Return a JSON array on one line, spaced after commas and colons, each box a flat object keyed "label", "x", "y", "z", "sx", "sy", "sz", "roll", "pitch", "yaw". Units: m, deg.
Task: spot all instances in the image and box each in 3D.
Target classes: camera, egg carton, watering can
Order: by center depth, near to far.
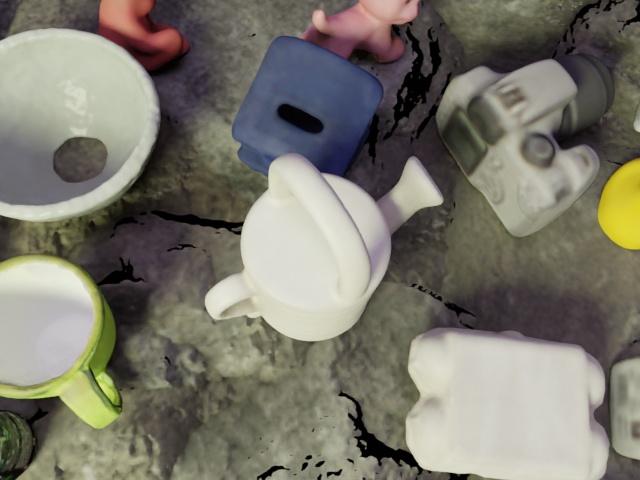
[{"label": "watering can", "x": 0.002, "y": 0.000, "z": 0.394, "sx": 0.101, "sy": 0.194, "sz": 0.173, "roll": 37, "pitch": 73, "yaw": 9}, {"label": "egg carton", "x": 0.138, "y": 0.122, "z": 0.428, "sx": 0.150, "sy": 0.069, "sz": 0.107, "roll": 6, "pitch": 71, "yaw": -2}, {"label": "camera", "x": 0.193, "y": -0.099, "z": 0.488, "sx": 0.137, "sy": 0.101, "sz": 0.143, "roll": -27, "pitch": 75, "yaw": -12}]

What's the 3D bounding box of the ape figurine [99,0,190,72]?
[{"label": "ape figurine", "x": -0.162, "y": -0.197, "z": 0.501, "sx": 0.076, "sy": 0.092, "sz": 0.078, "roll": -23, "pitch": 75, "yaw": -11}]

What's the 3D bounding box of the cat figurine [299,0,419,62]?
[{"label": "cat figurine", "x": 0.043, "y": -0.209, "z": 0.505, "sx": 0.128, "sy": 0.118, "sz": 0.067, "roll": -32, "pitch": 76, "yaw": -13}]

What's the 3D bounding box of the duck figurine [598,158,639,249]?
[{"label": "duck figurine", "x": 0.297, "y": -0.045, "z": 0.485, "sx": 0.105, "sy": 0.086, "sz": 0.077, "roll": -38, "pitch": 78, "yaw": -14}]

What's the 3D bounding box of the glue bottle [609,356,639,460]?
[{"label": "glue bottle", "x": 0.256, "y": 0.111, "z": 0.385, "sx": 0.037, "sy": 0.173, "sz": 0.078, "roll": 10, "pitch": 71, "yaw": 0}]

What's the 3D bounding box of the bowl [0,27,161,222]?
[{"label": "bowl", "x": -0.210, "y": -0.083, "z": 0.470, "sx": 0.167, "sy": 0.075, "sz": 0.167, "roll": 1, "pitch": 72, "yaw": -3}]

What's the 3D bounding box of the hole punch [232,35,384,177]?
[{"label": "hole punch", "x": -0.010, "y": -0.098, "z": 0.479, "sx": 0.108, "sy": 0.091, "sz": 0.101, "roll": 27, "pitch": 72, "yaw": 5}]

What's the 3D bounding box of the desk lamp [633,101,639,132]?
[{"label": "desk lamp", "x": 0.410, "y": -0.138, "z": 0.455, "sx": 0.203, "sy": 0.213, "sz": 0.118, "roll": 20, "pitch": 72, "yaw": 3}]
